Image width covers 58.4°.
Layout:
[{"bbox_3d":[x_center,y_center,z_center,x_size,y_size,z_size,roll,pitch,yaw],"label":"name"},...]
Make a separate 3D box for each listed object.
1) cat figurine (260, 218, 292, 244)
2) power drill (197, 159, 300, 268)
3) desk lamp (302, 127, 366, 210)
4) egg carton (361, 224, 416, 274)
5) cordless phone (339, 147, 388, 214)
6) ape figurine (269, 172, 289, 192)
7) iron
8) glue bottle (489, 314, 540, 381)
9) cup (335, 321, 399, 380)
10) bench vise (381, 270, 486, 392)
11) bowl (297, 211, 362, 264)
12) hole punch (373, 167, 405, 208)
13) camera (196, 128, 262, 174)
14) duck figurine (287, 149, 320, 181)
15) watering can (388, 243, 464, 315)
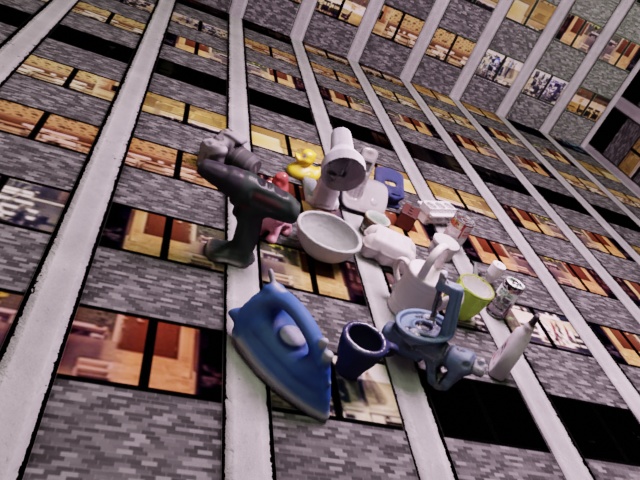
[{"bbox_3d":[-0.101,-0.058,1.345,0.067,0.117,0.128,32,30,12],"label":"cat figurine"},{"bbox_3d":[-0.166,-0.050,1.190,0.230,0.208,0.075,13,32,-21],"label":"power drill"},{"bbox_3d":[0.036,-0.187,1.558,0.118,0.213,0.203,14,31,-19],"label":"desk lamp"},{"bbox_3d":[0.177,0.022,1.479,0.150,0.069,0.107,24,30,-3],"label":"egg carton"},{"bbox_3d":[0.144,-0.168,1.638,0.148,0.185,0.094,11,32,-23],"label":"cordless phone"},{"bbox_3d":[-0.110,-0.137,1.489,0.076,0.092,0.077,8,34,-28],"label":"ape figurine"},{"bbox_3d":[-0.044,0.175,0.996,0.119,0.141,0.257,-11,46,-46],"label":"iron"},{"bbox_3d":[0.426,0.225,1.242,0.037,0.173,0.078,29,30,6],"label":"glue bottle"},{"bbox_3d":[0.080,0.216,1.071,0.118,0.095,0.091,15,31,-18],"label":"cup"},{"bbox_3d":[0.249,0.175,1.140,0.207,0.219,0.121,26,30,2],"label":"bench vise"},{"bbox_3d":[0.013,0.005,1.375,0.168,0.074,0.167,19,30,-11],"label":"bowl"},{"bbox_3d":[0.211,-0.164,1.777,0.109,0.091,0.101,13,32,-21],"label":"hole punch"},{"bbox_3d":[-0.231,-0.227,1.530,0.136,0.101,0.143,34,31,14],"label":"camera"},{"bbox_3d":[-0.038,-0.225,1.691,0.105,0.086,0.077,14,32,-20],"label":"duck figurine"},{"bbox_3d":[0.244,0.092,1.292,0.172,0.194,0.101,29,30,6],"label":"watering can"}]
